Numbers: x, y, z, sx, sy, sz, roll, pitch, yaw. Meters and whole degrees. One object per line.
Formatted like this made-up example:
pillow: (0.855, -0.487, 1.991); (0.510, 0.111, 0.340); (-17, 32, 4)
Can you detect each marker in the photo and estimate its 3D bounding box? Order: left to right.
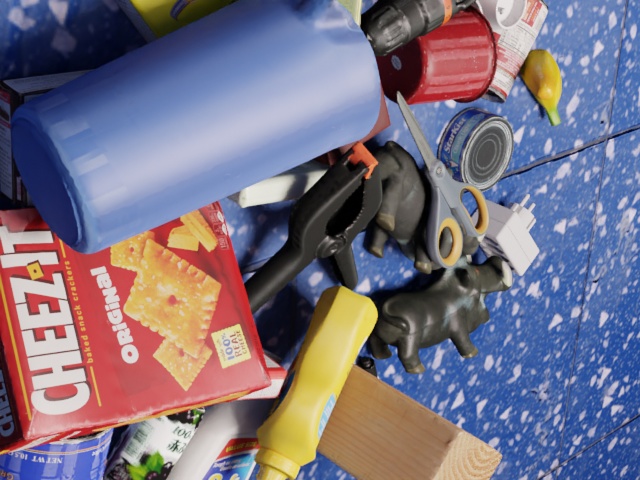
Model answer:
marker: (0.062, 0.172, 1.163); (0.020, 0.020, 0.121); (-38, 133, -24)

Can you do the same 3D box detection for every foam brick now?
foam brick: (0.015, -0.112, 0.949); (0.078, 0.051, 0.053); (-35, 130, -26)

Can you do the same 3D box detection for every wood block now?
wood block: (0.057, 0.186, 1.027); (0.090, 0.206, 0.091); (36, 83, -47)

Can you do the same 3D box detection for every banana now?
banana: (0.232, -0.165, 1.101); (0.037, 0.069, 0.197); (-29, 171, 14)

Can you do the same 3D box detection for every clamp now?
clamp: (-0.006, 0.001, 0.950); (0.164, 0.036, 0.210); (-21, 150, -33)

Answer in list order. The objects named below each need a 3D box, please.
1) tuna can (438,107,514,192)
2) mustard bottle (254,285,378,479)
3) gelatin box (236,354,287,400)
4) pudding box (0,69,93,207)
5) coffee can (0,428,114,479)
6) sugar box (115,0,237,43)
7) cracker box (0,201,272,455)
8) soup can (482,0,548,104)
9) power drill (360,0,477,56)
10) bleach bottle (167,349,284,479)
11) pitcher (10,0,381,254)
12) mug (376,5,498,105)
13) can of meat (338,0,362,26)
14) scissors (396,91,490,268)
tuna can: (0.164, -0.093, 1.117); (0.085, 0.034, 0.086); (-21, 124, -36)
mustard bottle: (-0.010, 0.140, 0.971); (0.096, 0.058, 0.191); (110, 5, -71)
gelatin box: (-0.085, 0.109, 0.936); (0.073, 0.089, 0.030); (5, 109, -45)
pudding box: (-0.179, -0.077, 0.788); (0.113, 0.039, 0.090); (-16, 120, -41)
coffee can: (-0.223, 0.194, 0.835); (0.102, 0.103, 0.140); (-1, 111, -44)
sugar box: (-0.124, -0.220, 0.762); (0.093, 0.048, 0.176); (-49, 138, -11)
cracker box: (-0.153, 0.055, 0.795); (0.213, 0.072, 0.164); (-6, 75, -43)
soup can: (0.173, -0.195, 1.049); (0.068, 0.069, 0.102); (24, 92, -48)
power drill: (0.070, -0.266, 0.881); (0.184, 0.057, 0.187); (-38, 115, -26)
bleach bottle: (-0.110, 0.213, 0.986); (0.102, 0.068, 0.251); (33, 84, -49)
pitcher: (-0.088, -0.081, 0.760); (0.242, 0.145, 0.149); (-29, 117, -27)
mug: (0.102, -0.179, 0.973); (0.081, 0.093, 0.117); (-12, 119, -34)
can of meat: (-0.013, -0.197, 0.854); (0.057, 0.084, 0.102); (-15, 120, -39)
scissors: (0.103, -0.045, 0.999); (0.201, 0.016, 0.096); (39, 72, -45)
